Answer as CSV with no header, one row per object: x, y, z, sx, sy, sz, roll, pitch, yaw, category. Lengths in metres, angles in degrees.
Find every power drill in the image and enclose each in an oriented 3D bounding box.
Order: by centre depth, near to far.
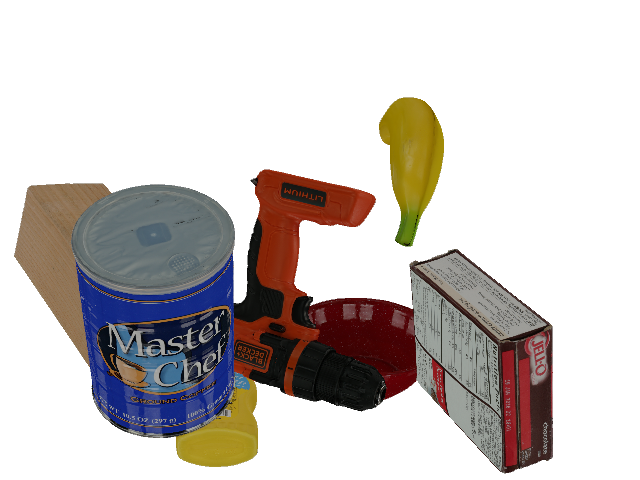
-0.012,0.041,0.927,0.185,0.187,0.057,15,0,20,power drill

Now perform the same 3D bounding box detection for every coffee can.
-0.108,0.048,0.717,0.103,0.140,0.103,2,40,-2,coffee can

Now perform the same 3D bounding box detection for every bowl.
0.045,0.120,1.109,0.162,0.055,0.162,2,25,-1,bowl

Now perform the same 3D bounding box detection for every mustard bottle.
-0.127,0.200,1.321,0.096,0.058,0.191,-2,26,-3,mustard bottle

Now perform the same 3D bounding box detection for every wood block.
-0.218,0.034,1.062,0.090,0.091,0.206,-4,35,-39,wood block

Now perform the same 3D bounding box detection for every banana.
0.063,-0.070,0.785,0.037,0.070,0.197,25,25,-10,banana

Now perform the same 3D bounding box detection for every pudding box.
0.094,0.068,0.632,0.039,0.090,0.114,-15,27,-19,pudding box
